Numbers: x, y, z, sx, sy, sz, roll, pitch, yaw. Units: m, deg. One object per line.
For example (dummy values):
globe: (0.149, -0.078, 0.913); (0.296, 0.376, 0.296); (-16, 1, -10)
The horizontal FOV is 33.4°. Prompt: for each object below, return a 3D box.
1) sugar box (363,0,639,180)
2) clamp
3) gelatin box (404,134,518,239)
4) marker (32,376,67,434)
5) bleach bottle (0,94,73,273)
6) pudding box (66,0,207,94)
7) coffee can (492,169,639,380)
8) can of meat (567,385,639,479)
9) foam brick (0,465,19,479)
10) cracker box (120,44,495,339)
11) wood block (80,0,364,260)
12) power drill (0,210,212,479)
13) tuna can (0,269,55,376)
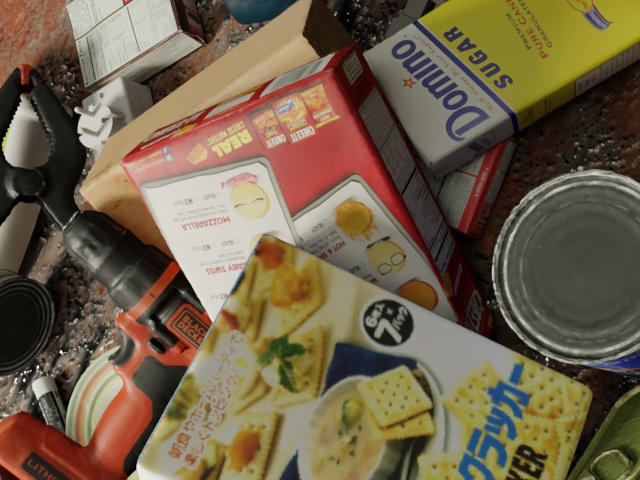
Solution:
sugar box: (0.125, -0.124, 0.692); (0.176, 0.093, 0.048); (-31, -17, 4)
clamp: (-0.228, -0.038, 0.868); (0.164, 0.210, 0.036); (6, -13, -16)
gelatin box: (0.082, -0.050, 0.741); (0.089, 0.073, 0.030); (23, 3, 31)
marker: (-0.209, 0.168, 0.880); (0.020, 0.121, 0.020); (-23, -25, -12)
bleach bottle: (-0.295, -0.006, 0.942); (0.103, 0.251, 0.068); (12, -1, 31)
pudding box: (-0.158, -0.183, 0.907); (0.114, 0.090, 0.039); (-26, -20, 27)
coffee can: (0.171, 0.025, 0.607); (0.103, 0.103, 0.140); (0, -10, 31)
can of meat: (0.192, 0.137, 0.583); (0.101, 0.084, 0.058); (-42, 5, -41)
foam brick: (-0.248, 0.195, 0.864); (0.053, 0.051, 0.078); (-37, -24, 21)
cracker box: (-0.005, 0.001, 0.698); (0.164, 0.213, 0.072); (-20, 19, 27)
wood block: (-0.062, -0.076, 0.779); (0.206, 0.090, 0.090); (-32, 25, 22)
power drill: (-0.153, 0.096, 0.770); (0.184, 0.187, 0.057); (41, 3, -7)
tuna can: (-0.266, 0.068, 0.895); (0.034, 0.086, 0.085); (18, 10, 34)
